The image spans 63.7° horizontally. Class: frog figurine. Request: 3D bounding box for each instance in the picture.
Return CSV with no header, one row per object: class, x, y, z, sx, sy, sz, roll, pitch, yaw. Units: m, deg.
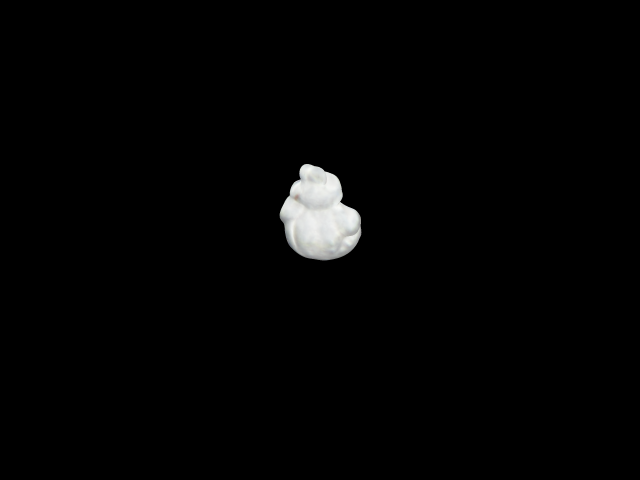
frog figurine,0.003,-0.043,0.850,0.138,0.125,0.156,21,-30,13
